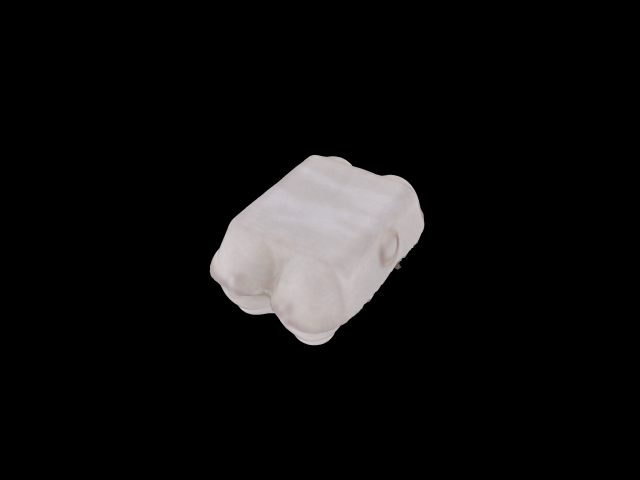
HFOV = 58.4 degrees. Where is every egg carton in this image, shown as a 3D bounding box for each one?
[{"bbox_3d":[0.004,0.001,0.400,0.107,0.069,0.150,22,45,24],"label":"egg carton"}]
